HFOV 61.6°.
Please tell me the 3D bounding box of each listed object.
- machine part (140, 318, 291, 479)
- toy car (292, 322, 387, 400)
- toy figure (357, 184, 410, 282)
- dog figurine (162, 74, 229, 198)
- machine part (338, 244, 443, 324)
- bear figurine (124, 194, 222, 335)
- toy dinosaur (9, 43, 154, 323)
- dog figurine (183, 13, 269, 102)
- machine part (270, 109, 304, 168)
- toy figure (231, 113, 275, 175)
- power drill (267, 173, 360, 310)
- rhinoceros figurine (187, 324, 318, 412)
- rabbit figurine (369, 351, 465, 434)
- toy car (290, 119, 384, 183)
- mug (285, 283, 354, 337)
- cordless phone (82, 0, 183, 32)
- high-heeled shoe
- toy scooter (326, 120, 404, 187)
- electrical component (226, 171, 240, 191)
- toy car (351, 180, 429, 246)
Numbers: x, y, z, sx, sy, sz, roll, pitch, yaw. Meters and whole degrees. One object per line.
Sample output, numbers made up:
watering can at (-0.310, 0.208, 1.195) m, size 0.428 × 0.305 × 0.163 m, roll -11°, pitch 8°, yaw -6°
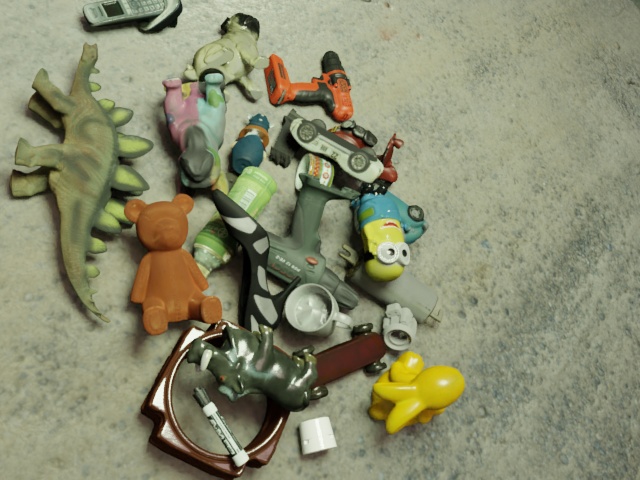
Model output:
machine part at (-0.146, 0.236, 0.810) m, size 0.201 × 0.087 × 0.201 m, roll 32°, pitch 56°, yaw -12°
toy car at (0.033, 0.209, 0.932) m, size 0.202 × 0.053 × 0.089 m, roll -15°, pitch 85°, yaw -35°
toy figure at (0.111, -0.012, 0.967) m, size 0.082 × 0.089 × 0.180 m, roll -8°, pitch 59°, yaw -6°
dog figurine at (-0.217, -0.177, 0.964) m, size 0.108 × 0.192 × 0.219 m, roll -5°, pitch 98°, yaw -9°
machine part at (0.137, 0.086, 1.028) m, size 0.243 × 0.079 × 0.079 m, roll 35°, pitch 56°, yaw -9°
bear figurine at (-0.225, 0.029, 0.812) m, size 0.120 × 0.132 × 0.195 m, roll -5°, pitch 96°, yaw -27°
toy dinosaur at (-0.374, -0.108, 0.850) m, size 0.198 × 0.105 × 0.471 m, roll 10°, pitch 69°, yaw -27°
dog figurine at (-0.196, -0.384, 1.085) m, size 0.172 × 0.121 × 0.191 m, roll 1°, pitch 52°, yaw -29°
machine part at (-0.056, -0.206, 1.094) m, size 0.084 × 0.039 × 0.139 m, roll 38°, pitch 54°, yaw -12°
toy figure at (-0.131, -0.187, 1.029) m, size 0.064 × 0.058 × 0.154 m, roll 43°, pitch 37°, yaw -28°
power drill at (-0.002, -0.003, 0.952) m, size 0.232 × 0.207 × 0.086 m, roll 22°, pitch 16°, yaw -5°
rhinoceros figurine at (-0.096, 0.182, 0.771) m, size 0.190 × 0.073 × 0.112 m, roll 28°, pitch 68°, yaw -14°
rabbit figurine at (0.161, 0.251, 0.905) m, size 0.162 × 0.173 × 0.122 m, roll -9°, pitch 75°, yaw -34°
toy car at (0.031, -0.178, 1.046) m, size 0.202 × 0.056 × 0.073 m, roll 30°, pitch 25°, yaw 6°
mug at (0.006, 0.127, 0.913) m, size 0.110 × 0.107 × 0.081 m, roll 8°, pitch 73°, yaw 15°
cordless phone at (-0.374, -0.467, 1.034) m, size 0.184 × 0.088 × 0.146 m, roll -23°, pitch 79°, yaw -29°
high-heeled shoe at (-0.134, 0.047, 0.867) m, size 0.145 × 0.086 × 0.248 m, roll -43°, pitch 114°, yaw -10°
toy scooter at (0.098, -0.188, 1.104) m, size 0.184 × 0.135 × 0.075 m, roll 33°, pitch 57°, yaw -8°
electrical component at (-0.156, -0.099, 1.002) m, size 0.094 × 0.021 × 0.063 m, roll -7°, pitch 70°, yaw -28°
toy car at (0.125, -0.035, 1.061) m, size 0.161 × 0.109 × 0.103 m, roll 38°, pitch 58°, yaw -3°
